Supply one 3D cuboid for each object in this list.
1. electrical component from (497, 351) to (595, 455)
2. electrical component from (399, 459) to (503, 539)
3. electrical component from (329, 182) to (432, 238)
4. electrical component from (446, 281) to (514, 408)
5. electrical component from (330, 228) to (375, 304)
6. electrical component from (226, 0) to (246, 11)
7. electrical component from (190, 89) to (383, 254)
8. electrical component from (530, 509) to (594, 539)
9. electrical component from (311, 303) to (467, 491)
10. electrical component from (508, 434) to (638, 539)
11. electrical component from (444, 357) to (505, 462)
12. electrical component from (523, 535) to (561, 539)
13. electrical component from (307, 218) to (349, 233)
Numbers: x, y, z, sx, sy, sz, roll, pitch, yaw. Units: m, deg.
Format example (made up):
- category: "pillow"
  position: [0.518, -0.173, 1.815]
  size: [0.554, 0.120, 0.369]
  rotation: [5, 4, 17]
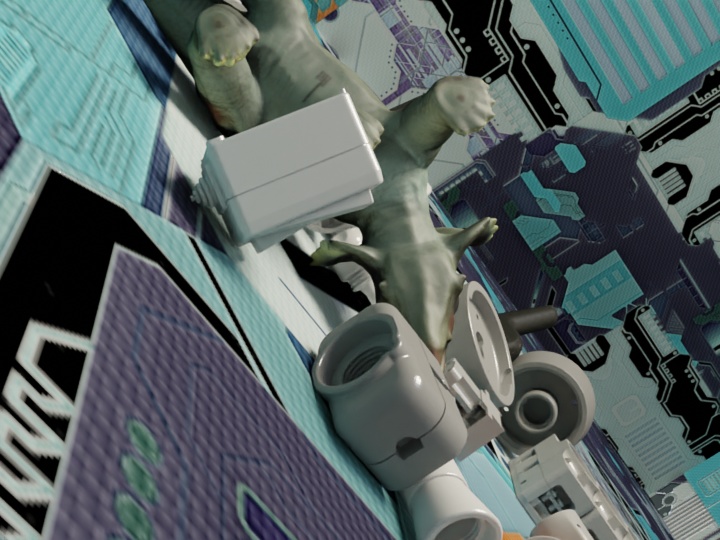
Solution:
- category: "electrical component"
  position: [0.179, 0.138, 1.076]
  size: [0.108, 0.108, 0.060]
  rotation: [57, 14, 7]
- category: "electrical component"
  position: [0.043, 0.123, 0.567]
  size: [0.044, 0.044, 0.065]
  rotation: [51, 5, -33]
- category: "electrical component"
  position: [0.000, -0.073, 0.912]
  size: [0.048, 0.100, 0.099]
  rotation: [-20, -70, 52]
- category: "electrical component"
  position: [0.083, 0.069, 0.908]
  size: [0.108, 0.060, 0.108]
  rotation: [54, 27, -43]
- category: "electrical component"
  position: [0.000, 0.000, 0.824]
  size: [0.061, 0.035, 0.035]
  rotation: [59, 9, 8]
- category: "electrical component"
  position: [-0.120, -0.243, 0.902]
  size: [0.089, 0.062, 0.150]
  rotation: [16, 37, -49]
- category: "electrical component"
  position: [-0.043, -0.047, 0.579]
  size: [0.061, 0.096, 0.062]
  rotation: [67, -12, -1]
- category: "electrical component"
  position: [0.181, 0.244, 0.878]
  size: [0.079, 0.043, 0.077]
  rotation: [44, 14, -54]
- category: "electrical component"
  position: [0.013, 0.063, 0.581]
  size: [0.059, 0.054, 0.095]
  rotation: [52, 9, -27]
- category: "electrical component"
  position: [0.209, 0.236, 1.003]
  size: [0.150, 0.062, 0.089]
  rotation: [55, 8, -7]
- category: "electrical component"
  position: [0.074, 0.103, 0.818]
  size: [0.063, 0.042, 0.081]
  rotation: [54, 8, -2]
- category: "electrical component"
  position: [0.117, 0.196, 0.663]
  size: [0.055, 0.055, 0.047]
  rotation: [61, 6, 31]
- category: "electrical component"
  position: [-0.027, -0.060, 0.839]
  size: [0.055, 0.055, 0.047]
  rotation: [54, 5, -13]
